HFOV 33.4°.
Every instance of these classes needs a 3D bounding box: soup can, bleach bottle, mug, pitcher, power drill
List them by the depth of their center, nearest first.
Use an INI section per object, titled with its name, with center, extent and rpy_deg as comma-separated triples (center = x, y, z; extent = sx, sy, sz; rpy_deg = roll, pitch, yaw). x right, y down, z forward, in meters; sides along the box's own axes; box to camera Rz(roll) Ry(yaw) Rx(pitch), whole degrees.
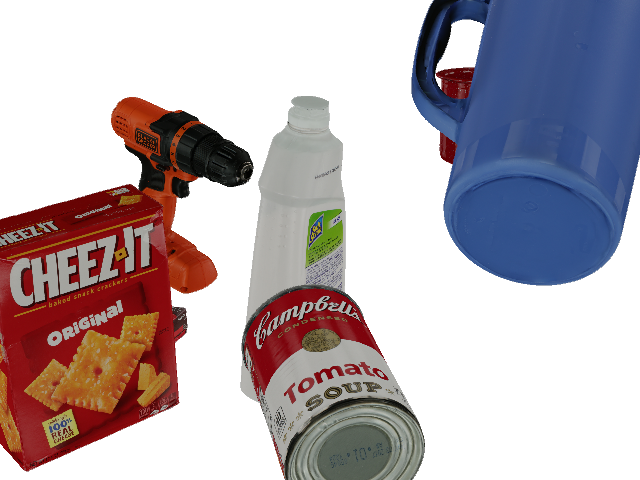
[soup can]
center = 0.003, 0.076, 0.523
extent = 0.068, 0.068, 0.102
rpy_deg = 0, 28, -16
[pitcher]
center = 0.148, -0.092, 0.719
extent = 0.149, 0.242, 0.145
rpy_deg = -24, -58, 40
[bleach bottle]
center = -0.014, 0.007, 0.846
extent = 0.068, 0.251, 0.102
rpy_deg = 17, 29, 22
[mug]
center = 0.164, -0.113, 0.988
extent = 0.117, 0.081, 0.093
rpy_deg = 4, 17, 13
[power drill]
center = -0.143, -0.042, 1.110
extent = 0.185, 0.188, 0.057
rpy_deg = 28, 37, 33

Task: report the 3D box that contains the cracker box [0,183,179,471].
[cracker box]
center = -0.214, 0.076, 0.950
extent = 0.163, 0.214, 0.072
rpy_deg = -20, 31, -34

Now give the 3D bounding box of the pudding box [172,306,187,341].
[pudding box]
center = -0.228, 0.105, 1.277
extent = 0.114, 0.039, 0.090
rpy_deg = 3, 15, 16
